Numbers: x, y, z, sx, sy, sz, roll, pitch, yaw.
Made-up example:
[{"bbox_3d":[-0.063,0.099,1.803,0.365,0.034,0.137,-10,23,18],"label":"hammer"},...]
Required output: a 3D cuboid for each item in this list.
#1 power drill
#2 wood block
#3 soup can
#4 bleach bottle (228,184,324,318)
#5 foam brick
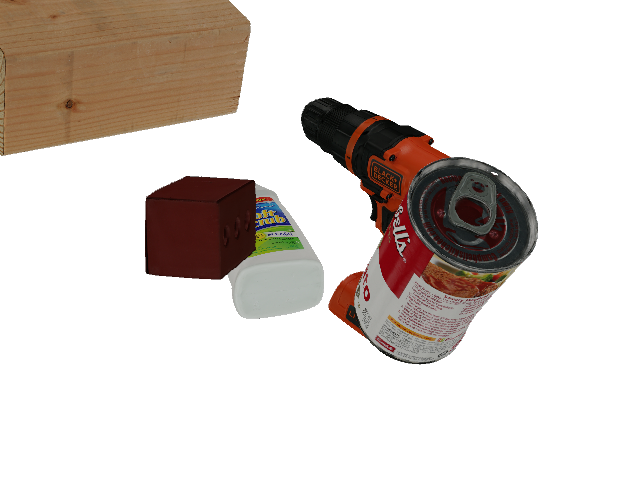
[{"bbox_3d":[0.047,-0.011,0.874,0.057,0.188,0.185,-24,41,-32],"label":"power drill"},{"bbox_3d":[-0.170,-0.144,0.853,0.205,0.091,0.090,-15,46,-33],"label":"wood block"},{"bbox_3d":[0.063,0.013,0.561,0.068,0.068,0.102,0,-33,-17],"label":"soup can"},{"bbox_3d":[-0.077,-0.005,1.212,0.102,0.068,0.251,-7,29,-16],"label":"bleach bottle"},{"bbox_3d":[-0.078,-0.010,0.710,0.051,0.053,0.078,5,16,13],"label":"foam brick"}]
